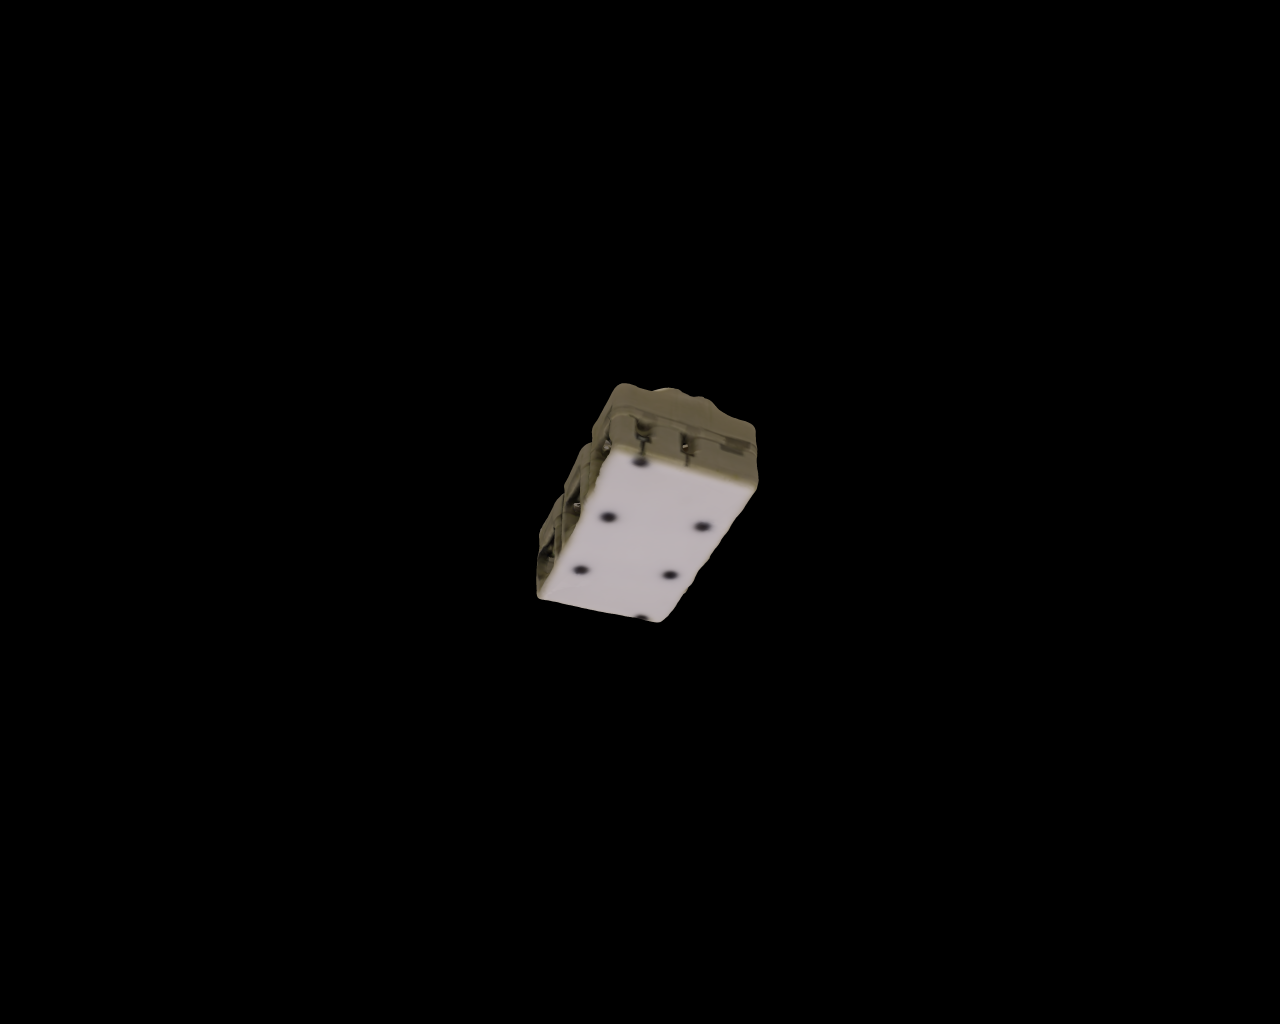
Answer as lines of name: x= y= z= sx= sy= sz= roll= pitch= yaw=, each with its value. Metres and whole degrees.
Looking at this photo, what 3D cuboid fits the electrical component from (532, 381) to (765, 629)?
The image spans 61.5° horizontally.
electrical component: x=0.001 y=-0.003 z=0.650 sx=0.089 sy=0.062 sz=0.150 roll=14 pitch=-42 yaw=-16
